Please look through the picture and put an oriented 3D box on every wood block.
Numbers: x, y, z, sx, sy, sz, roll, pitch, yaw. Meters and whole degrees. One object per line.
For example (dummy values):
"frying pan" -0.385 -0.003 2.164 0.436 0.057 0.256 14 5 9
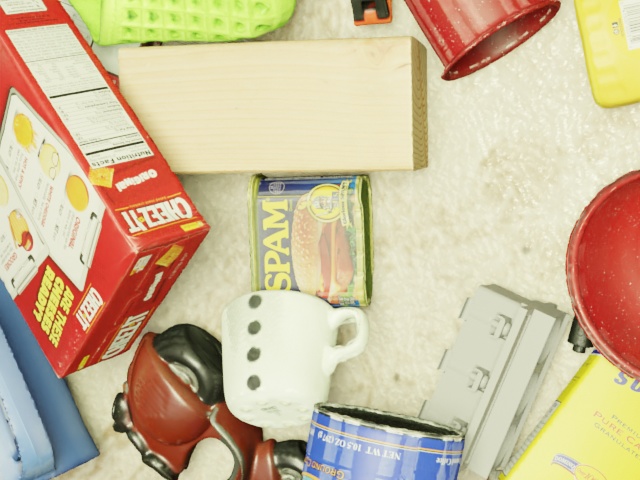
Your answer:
"wood block" -0.031 -0.094 0.764 0.206 0.090 0.091 0 95 13

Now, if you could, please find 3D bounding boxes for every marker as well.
"marker" 0.195 0.021 0.757 0.020 0.020 0.121 12 98 12

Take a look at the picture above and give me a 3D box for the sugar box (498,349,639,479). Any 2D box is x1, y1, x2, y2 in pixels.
"sugar box" 0.212 0.124 0.732 0.093 0.048 0.176 36 91 8

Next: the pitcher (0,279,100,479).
"pitcher" -0.269 0.084 0.813 0.149 0.145 0.243 -24 87 16

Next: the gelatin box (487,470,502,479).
"gelatin box" 0.164 0.212 0.777 0.089 0.030 0.073 5 96 13

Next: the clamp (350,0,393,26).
"clamp" 0.032 -0.240 0.743 0.039 0.120 0.171 3 117 17

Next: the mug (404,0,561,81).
"mug" 0.113 -0.174 0.725 0.117 0.093 0.081 -31 83 8

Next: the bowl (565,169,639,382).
"bowl" 0.246 0.018 0.694 0.162 0.055 0.162 1 74 -2

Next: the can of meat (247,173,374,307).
"can of meat" -0.005 0.001 0.784 0.084 0.057 0.102 -1 96 10

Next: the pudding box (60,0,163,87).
"pudding box" -0.175 -0.145 0.819 0.090 0.039 0.113 24 98 11

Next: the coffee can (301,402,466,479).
"coffee can" 0.033 0.186 0.700 0.103 0.102 0.140 10 87 12

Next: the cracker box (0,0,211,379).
"cracker box" -0.182 -0.038 0.744 0.214 0.071 0.164 55 136 16

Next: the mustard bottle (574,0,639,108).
"mustard bottle" 0.269 -0.153 0.703 0.192 0.058 0.096 -11 87 14
